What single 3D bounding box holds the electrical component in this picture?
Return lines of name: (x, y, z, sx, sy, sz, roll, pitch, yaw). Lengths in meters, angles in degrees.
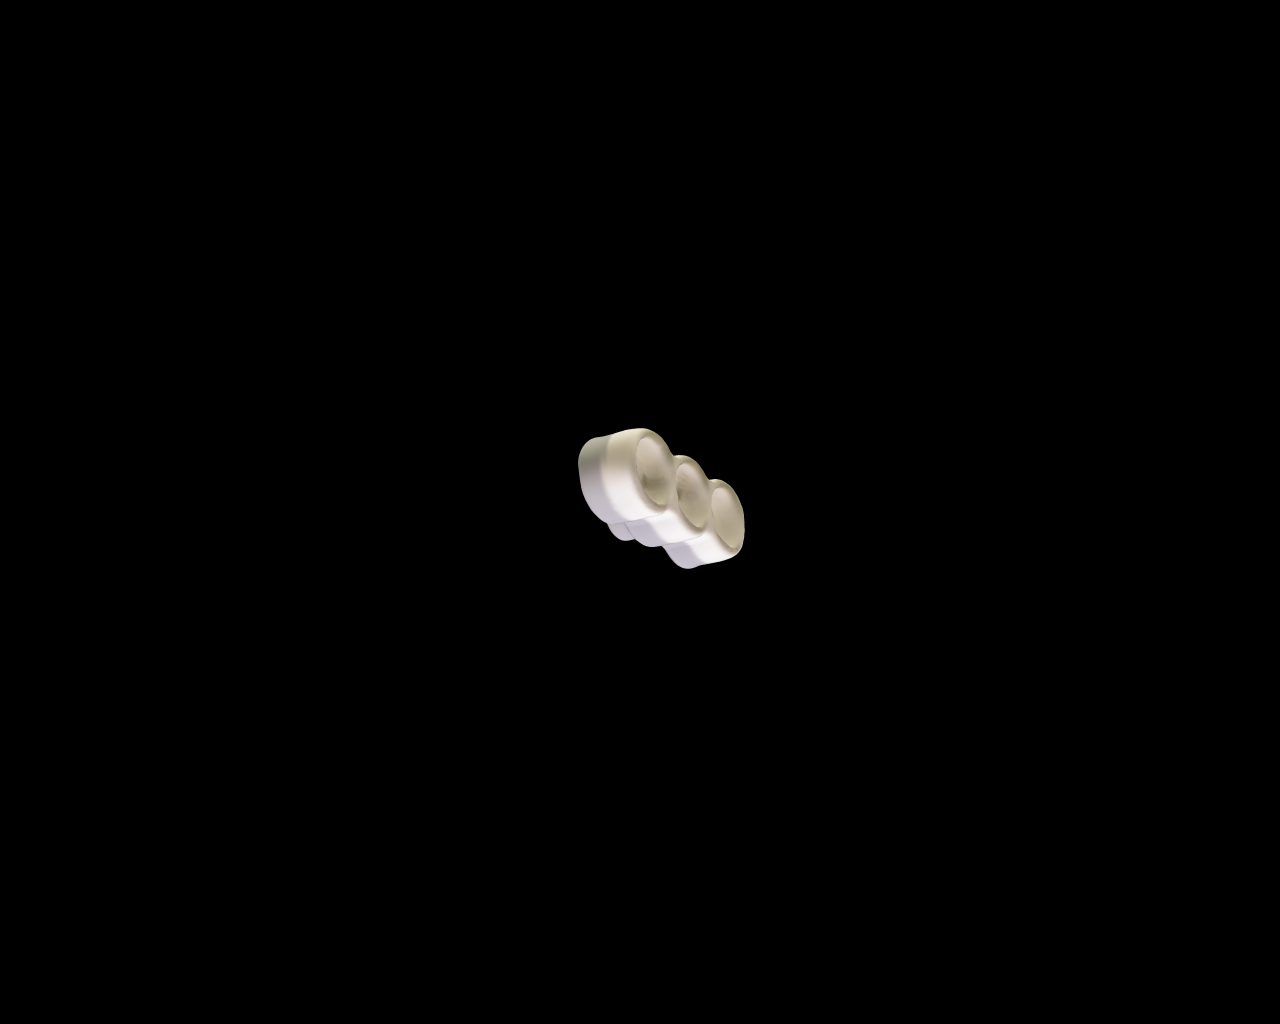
electrical component: (0.001, -0.003, 0.650, 0.073, 0.052, 0.138, -13, -26, 29)
